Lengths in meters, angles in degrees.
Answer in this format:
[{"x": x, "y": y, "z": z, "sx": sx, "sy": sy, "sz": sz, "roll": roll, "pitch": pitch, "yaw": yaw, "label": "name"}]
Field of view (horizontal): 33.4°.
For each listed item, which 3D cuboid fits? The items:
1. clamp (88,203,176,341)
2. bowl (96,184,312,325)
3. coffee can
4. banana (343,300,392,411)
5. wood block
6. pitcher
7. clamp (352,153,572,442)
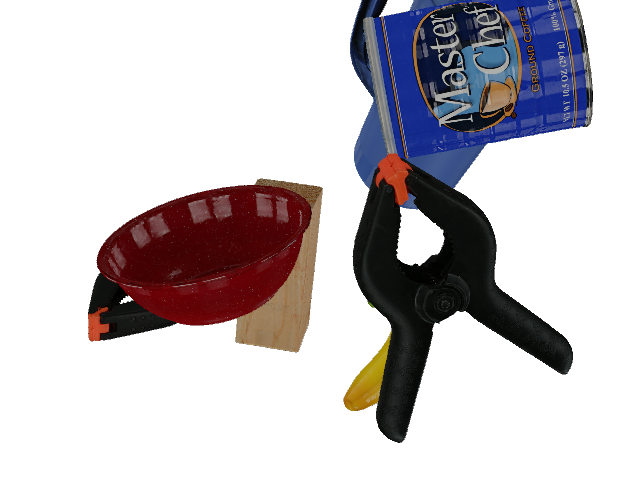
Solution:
[{"x": -0.149, "y": 0.030, "z": 0.997, "sx": 0.165, "sy": 0.036, "sz": 0.209, "roll": 25, "pitch": 36, "yaw": 30, "label": "clamp"}, {"x": -0.080, "y": 0.016, "z": 0.793, "sx": 0.162, "sy": 0.055, "sz": 0.162, "roll": -11, "pitch": 25, "yaw": 5, "label": "bowl"}, {"x": 0.107, "y": -0.117, "z": 0.742, "sx": 0.140, "sy": 0.103, "sz": 0.102, "roll": -10, "pitch": -1, "yaw": 6, "label": "coffee can"}, {"x": 0.069, "y": 0.097, "z": 0.990, "sx": 0.070, "sy": 0.037, "sz": 0.197, "roll": -23, "pitch": 17, "yaw": 19, "label": "banana"}, {"x": -0.056, "y": 0.032, "z": 1.426, "sx": 0.090, "sy": 0.206, "sz": 0.090, "roll": 8, "pitch": 23, "yaw": 5, "label": "wood block"}, {"x": 0.107, "y": -0.145, "z": 0.987, "sx": 0.144, "sy": 0.149, "sz": 0.243, "roll": -7, "pitch": -32, "yaw": -26, "label": "pitcher"}, {"x": 0.058, "y": 0.036, "z": 0.596, "sx": 0.120, "sy": 0.171, "sz": 0.039, "roll": -33, "pitch": 23, "yaw": -1, "label": "clamp"}]
